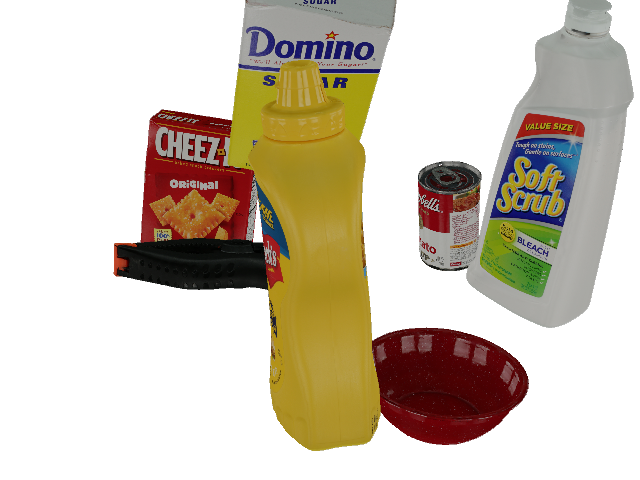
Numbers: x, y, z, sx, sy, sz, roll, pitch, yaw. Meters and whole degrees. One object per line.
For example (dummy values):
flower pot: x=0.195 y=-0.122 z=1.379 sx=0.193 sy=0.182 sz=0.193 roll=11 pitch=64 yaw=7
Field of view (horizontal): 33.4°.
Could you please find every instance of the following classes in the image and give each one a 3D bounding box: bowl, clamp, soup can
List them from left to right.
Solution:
clamp: x=-0.061 y=0.021 z=0.862 sx=0.210 sy=0.036 sz=0.164 roll=1 pitch=11 yaw=-8
bowl: x=0.114 y=0.145 z=1.016 sx=0.162 sy=0.055 sz=0.162 roll=3 pitch=25 yaw=-1
soup can: x=0.141 y=-0.026 z=1.164 sx=0.068 sy=0.102 sz=0.068 roll=-3 pitch=32 yaw=2

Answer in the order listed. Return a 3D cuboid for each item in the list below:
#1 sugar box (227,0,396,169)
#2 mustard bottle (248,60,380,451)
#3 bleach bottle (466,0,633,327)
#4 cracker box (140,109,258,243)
sugar box: x=-0.010 y=-0.107 z=0.719 sx=0.093 sy=0.048 sz=0.176 roll=10 pitch=-29 yaw=-2
mustard bottle: x=-0.003 y=0.004 z=0.545 sx=0.058 sy=0.192 sz=0.096 roll=-6 pitch=23 yaw=-6
bleach bottle: x=0.173 y=-0.061 z=0.799 sx=0.067 sy=0.251 sz=0.103 roll=-25 pitch=42 yaw=-34
cracker box: x=-0.178 y=-0.075 z=1.597 sx=0.164 sy=0.214 sz=0.072 roll=10 pitch=20 yaw=6
